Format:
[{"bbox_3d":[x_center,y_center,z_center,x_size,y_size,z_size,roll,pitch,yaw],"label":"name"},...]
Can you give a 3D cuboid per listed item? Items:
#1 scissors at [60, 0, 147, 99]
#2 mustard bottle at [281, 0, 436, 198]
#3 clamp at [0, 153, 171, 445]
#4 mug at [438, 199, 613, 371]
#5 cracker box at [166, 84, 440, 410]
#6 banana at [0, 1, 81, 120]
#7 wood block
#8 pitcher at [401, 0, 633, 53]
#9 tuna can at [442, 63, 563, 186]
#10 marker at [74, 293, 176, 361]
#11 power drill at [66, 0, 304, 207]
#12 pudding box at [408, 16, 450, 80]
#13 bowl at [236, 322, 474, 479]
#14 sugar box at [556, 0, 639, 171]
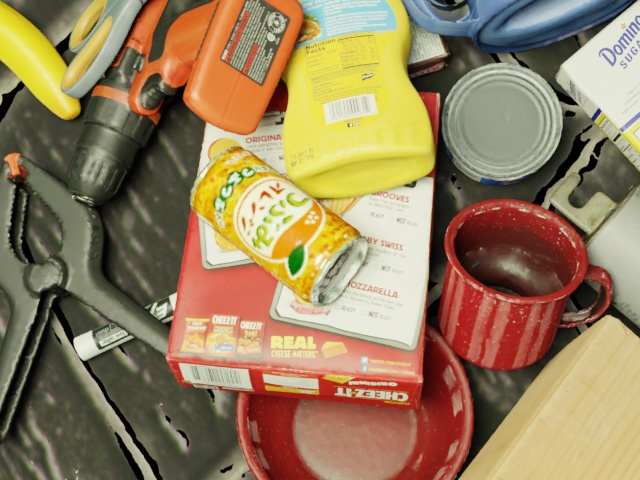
[{"bbox_3d":[-0.130,-0.191,0.772,0.016,0.096,0.202,29,107,-34],"label":"scissors"},{"bbox_3d":[0.016,-0.124,0.720,0.096,0.058,0.191,-11,62,7],"label":"mustard bottle"},{"bbox_3d":[-0.184,0.031,0.781,0.164,0.036,0.210,-15,75,5],"label":"clamp"},{"bbox_3d":[0.136,0.034,0.715,0.117,0.081,0.093,4,46,-1],"label":"mug"},{"bbox_3d":[-0.005,0.001,0.732,0.164,0.072,0.213,4,64,5],"label":"cracker box"},{"bbox_3d":[-0.264,-0.156,0.820,0.198,0.037,0.070,21,102,8],"label":"banana"},{"bbox_3d":[0.148,0.155,0.674,0.091,0.090,0.205,42,55,7],"label":"wood block"},{"bbox_3d":[0.124,-0.261,0.747,0.145,0.148,0.243,-27,77,40],"label":"pitcher"},{"bbox_3d":[0.131,-0.083,0.776,0.086,0.033,0.086,-1,84,5],"label":"tuna can"},{"bbox_3d":[-0.125,0.057,0.793,0.121,0.020,0.020,-24,83,2],"label":"marker"},{"bbox_3d":[-0.100,-0.108,0.730,0.057,0.188,0.184,27,78,-34],"label":"power drill"},{"bbox_3d":[0.029,-0.157,0.790,0.113,0.039,0.090,-16,82,1],"label":"pudding box"},{"bbox_3d":[0.024,0.125,0.742,0.162,0.055,0.162,-1,65,2],"label":"bowl"},{"bbox_3d":[0.261,-0.084,0.759,0.093,0.048,0.176,-39,79,0],"label":"sugar box"}]
